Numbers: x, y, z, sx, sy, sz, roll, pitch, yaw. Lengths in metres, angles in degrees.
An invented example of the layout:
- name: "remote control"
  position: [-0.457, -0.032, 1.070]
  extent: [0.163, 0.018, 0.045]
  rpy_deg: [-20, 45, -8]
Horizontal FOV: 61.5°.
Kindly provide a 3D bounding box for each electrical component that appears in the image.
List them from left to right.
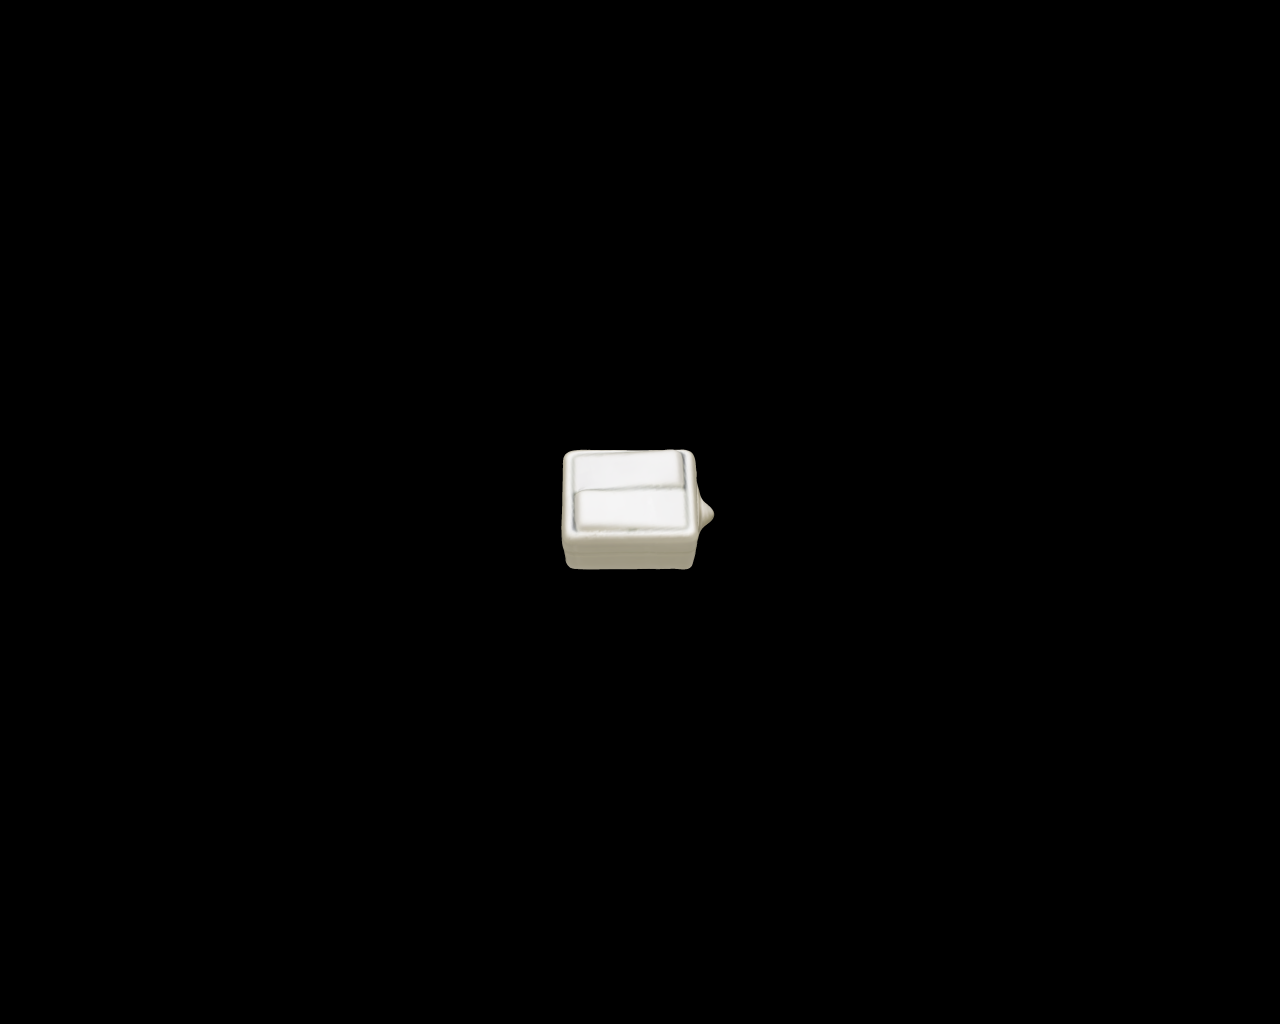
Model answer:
- name: "electrical component"
  position: [0.001, -0.003, 0.650]
  extent: [0.096, 0.062, 0.061]
  rpy_deg: [0, -25, 0]
